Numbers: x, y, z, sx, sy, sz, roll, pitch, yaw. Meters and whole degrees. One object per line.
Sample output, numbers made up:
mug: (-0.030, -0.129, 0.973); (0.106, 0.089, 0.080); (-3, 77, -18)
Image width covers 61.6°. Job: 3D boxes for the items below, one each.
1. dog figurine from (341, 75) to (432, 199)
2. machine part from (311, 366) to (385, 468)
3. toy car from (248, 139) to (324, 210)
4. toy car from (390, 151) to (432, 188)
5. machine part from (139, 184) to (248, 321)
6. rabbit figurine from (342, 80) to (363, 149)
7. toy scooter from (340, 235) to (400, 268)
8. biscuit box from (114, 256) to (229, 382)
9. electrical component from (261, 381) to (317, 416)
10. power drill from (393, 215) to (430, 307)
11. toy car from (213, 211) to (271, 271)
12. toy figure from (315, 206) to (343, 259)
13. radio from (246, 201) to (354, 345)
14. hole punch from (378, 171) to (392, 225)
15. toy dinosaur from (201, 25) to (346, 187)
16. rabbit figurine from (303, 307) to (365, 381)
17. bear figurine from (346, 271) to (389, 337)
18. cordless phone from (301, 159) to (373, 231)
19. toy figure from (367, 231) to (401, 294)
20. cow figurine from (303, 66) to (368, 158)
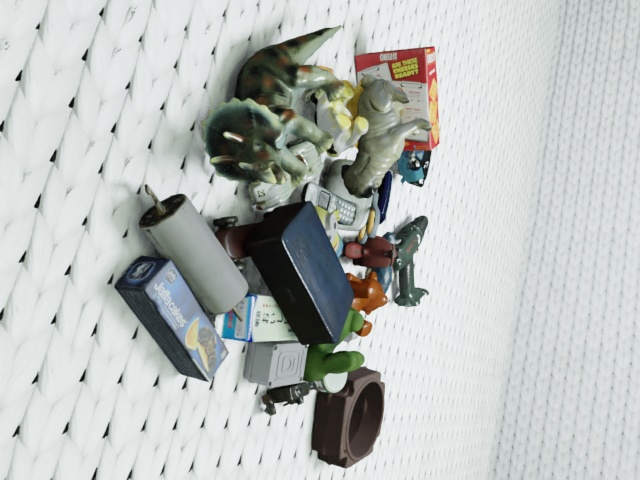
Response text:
dog figurine: (0.089, -0.193, 1.020); (0.190, 0.172, 0.121); (-44, 178, -2)
machine part: (0.071, 0.397, 1.222); (0.201, 0.087, 0.201); (6, 89, -57)
toy car: (-0.058, -0.121, 0.954); (0.202, 0.056, 0.073); (-44, 131, -46)
toy car: (0.215, -0.199, 1.328); (0.161, 0.103, 0.109); (35, 67, -66)
machine part: (-0.174, 0.023, 0.753); (0.079, 0.079, 0.243); (-55, 127, -37)
rabbit figurine: (0.089, -0.250, 1.111); (0.173, 0.122, 0.162); (-32, 123, -40)
toy scooter: (0.123, 0.027, 1.194); (0.184, 0.135, 0.075); (3, 91, -59)
biscuit box: (-0.203, 0.114, 0.759); (0.059, 0.063, 0.202); (-57, 139, -38)
electrical component: (-0.061, 0.297, 1.013); (0.102, 0.078, 0.045); (2, 74, -58)
power drill: (0.248, 0.063, 1.450); (0.232, 0.086, 0.207); (-36, 128, -48)
toy car: (-0.110, -0.001, 0.893); (0.202, 0.053, 0.089); (-16, 94, -61)
toy figure: (-0.003, 0.000, 1.030); (0.180, 0.089, 0.082); (71, 20, -66)
radio: (-0.024, 0.055, 0.907); (0.229, 0.073, 0.131); (65, 33, -28)
hole punch: (0.126, -0.096, 1.225); (0.115, 0.092, 0.142); (29, 67, -60)
toy dinosaur: (-0.071, -0.230, 0.858); (0.192, 0.131, 0.405); (24, 58, -28)
rabbit figurine: (0.013, 0.205, 1.060); (0.170, 0.159, 0.121); (-67, 157, 2)
bear figurine: (0.102, 0.135, 1.190); (0.195, 0.132, 0.120); (5, 98, -52)
cordless phone: (0.026, -0.103, 1.071); (0.184, 0.089, 0.146); (23, 76, -52)
toy figure: (0.152, 0.055, 1.315); (0.064, 0.058, 0.154); (14, 86, -36)
cow figurine: (0.019, -0.242, 1.009); (0.068, 0.098, 0.167); (-5, 61, -32)
